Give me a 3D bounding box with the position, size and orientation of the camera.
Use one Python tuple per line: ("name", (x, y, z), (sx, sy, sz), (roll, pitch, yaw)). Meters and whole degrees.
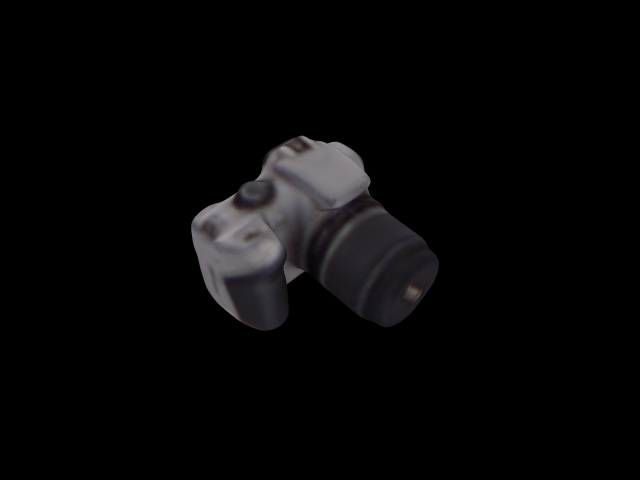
("camera", (0.004, 0.001, 0.400), (0.143, 0.101, 0.136), (-36, 58, -27))
